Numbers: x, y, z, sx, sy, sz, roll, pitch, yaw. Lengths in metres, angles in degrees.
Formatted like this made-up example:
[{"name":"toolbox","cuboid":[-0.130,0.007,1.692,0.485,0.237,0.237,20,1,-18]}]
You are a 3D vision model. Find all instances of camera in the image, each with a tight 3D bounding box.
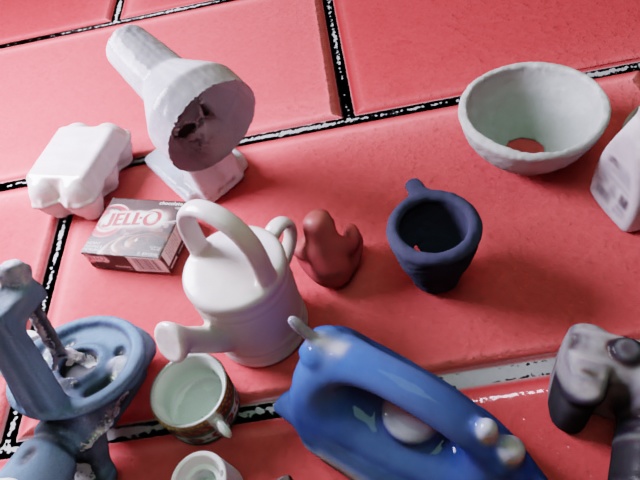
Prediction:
[{"name":"camera","cuboid":[0.253,0.146,0.447,0.142,0.101,0.137,14,57,21]}]

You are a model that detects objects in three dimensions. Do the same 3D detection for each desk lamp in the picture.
[{"name":"desk lamp","cuboid":[-0.163,-0.140,0.684,0.118,0.214,0.202,-41,55,-19]}]

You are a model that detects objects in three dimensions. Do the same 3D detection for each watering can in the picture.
[{"name":"watering can","cuboid":[-0.079,0.041,0.538,0.100,0.194,0.173,4,54,15]}]

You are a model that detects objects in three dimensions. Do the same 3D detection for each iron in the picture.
[{"name":"iron","cuboid":[0.081,0.142,0.460,0.257,0.142,0.119,22,60,26]}]

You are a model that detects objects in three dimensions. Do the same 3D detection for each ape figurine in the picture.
[{"name":"ape figurine","cuboid":[0.006,0.002,0.616,0.077,0.092,0.076,-3,52,10]}]

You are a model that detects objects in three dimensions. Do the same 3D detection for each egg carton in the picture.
[{"name":"egg carton","cuboid":[-0.322,-0.097,0.776,0.107,0.069,0.150,3,53,14]}]

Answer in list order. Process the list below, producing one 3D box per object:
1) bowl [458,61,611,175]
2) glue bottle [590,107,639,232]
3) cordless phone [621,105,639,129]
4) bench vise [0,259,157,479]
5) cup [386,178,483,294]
[{"name":"bowl","cuboid":[0.248,-0.133,0.681,0.167,0.075,0.167,-6,52,8]},{"name":"glue bottle","cuboid":[0.317,-0.087,0.568,0.037,0.173,0.078,-17,51,-1]},{"name":"cordless phone","cuboid":[0.384,-0.137,0.584,0.094,0.185,0.147,-4,52,9]},{"name":"bench vise","cuboid":[-0.219,0.131,0.482,0.121,0.220,0.207,-9,51,5]},{"name":"cup","cuboid":[0.113,0.002,0.592,0.091,0.095,0.117,-17,51,-1]}]
